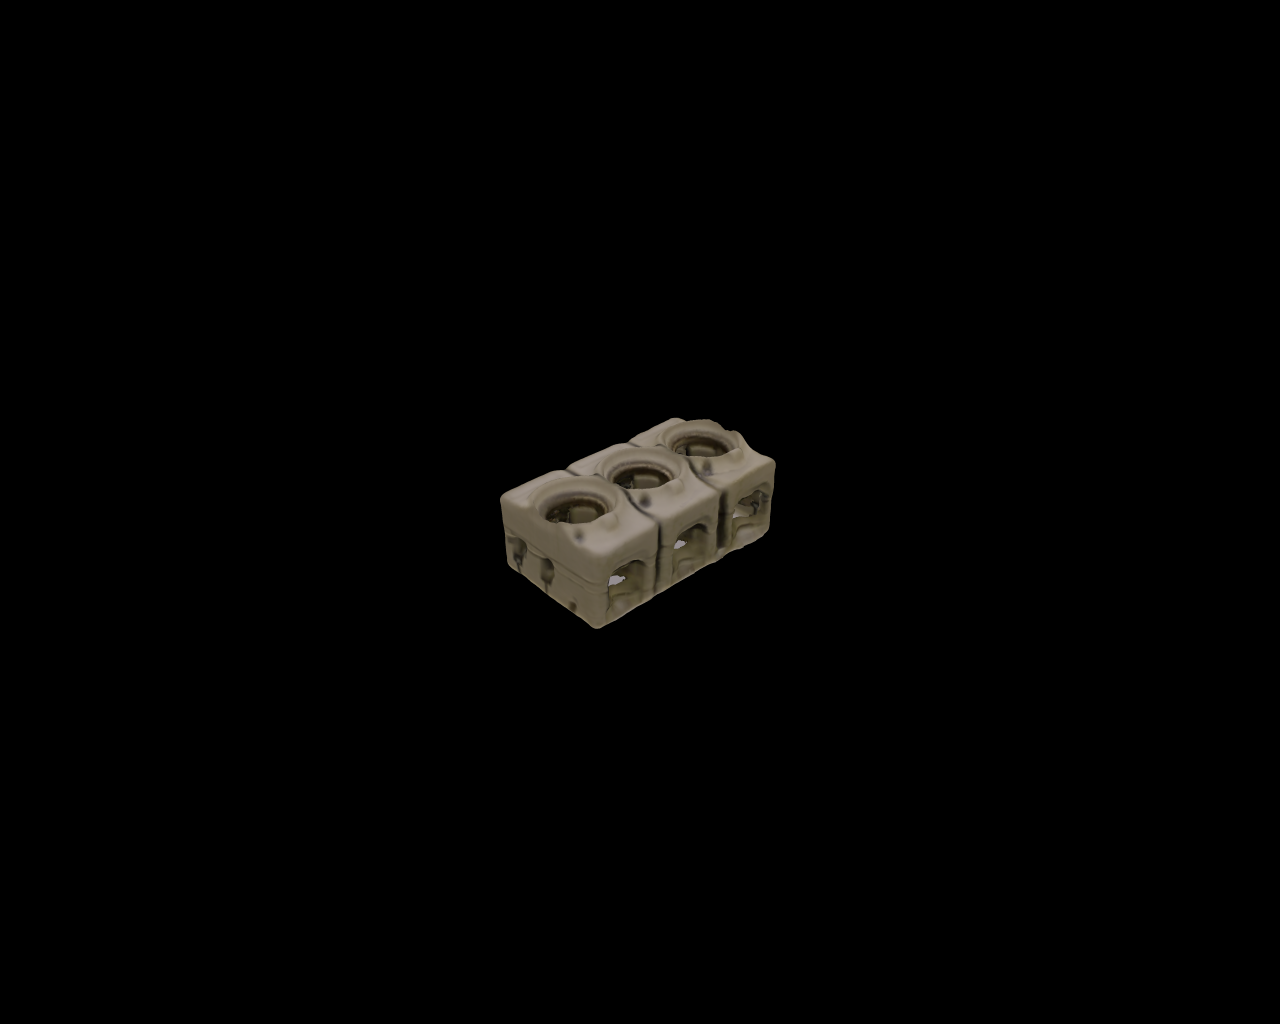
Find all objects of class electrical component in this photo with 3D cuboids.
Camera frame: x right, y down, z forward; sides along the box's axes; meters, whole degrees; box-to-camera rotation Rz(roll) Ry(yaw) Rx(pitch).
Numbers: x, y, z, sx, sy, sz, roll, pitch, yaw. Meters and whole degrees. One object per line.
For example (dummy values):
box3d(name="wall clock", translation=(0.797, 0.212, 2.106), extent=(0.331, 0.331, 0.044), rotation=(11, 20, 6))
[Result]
box3d(name="electrical component", translation=(0.001, -0.003, 0.650), extent=(0.150, 0.061, 0.089), rotation=(-27, 42, -36))
